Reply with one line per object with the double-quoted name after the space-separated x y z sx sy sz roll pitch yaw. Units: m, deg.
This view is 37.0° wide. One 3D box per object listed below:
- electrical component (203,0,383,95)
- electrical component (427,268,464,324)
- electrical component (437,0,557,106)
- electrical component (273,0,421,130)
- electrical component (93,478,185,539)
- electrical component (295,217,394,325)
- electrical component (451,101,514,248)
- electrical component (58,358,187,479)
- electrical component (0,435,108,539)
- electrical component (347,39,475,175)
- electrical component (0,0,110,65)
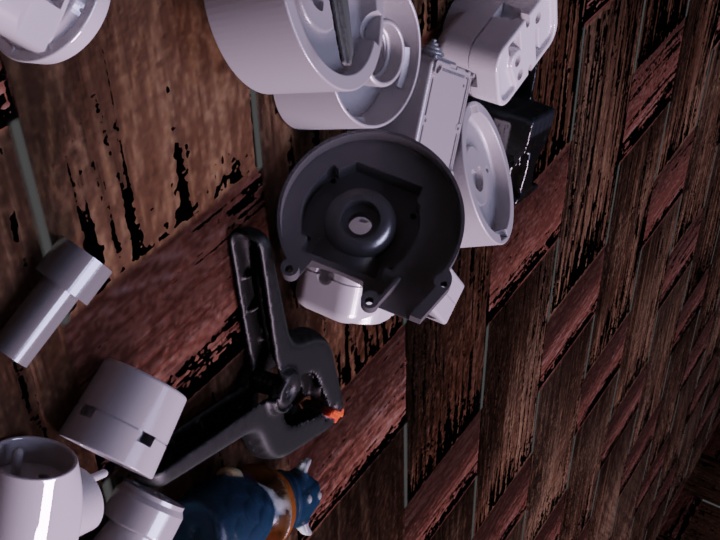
-0.039 -0.142 0.552 0.108 0.060 0.108 14 74 -61 "electrical component"
0.054 -0.009 0.860 0.075 0.047 0.083 -63 154 -9 "electrical component"
0.100 -0.174 0.803 0.095 0.059 0.053 -53 151 -27 "electrical component"
-0.009 -0.132 0.652 0.099 0.064 0.099 -19 114 -49 "electrical component"
-0.134 0.156 0.632 0.055 0.045 0.045 -63 154 -10 "electrical component"
0.000 0.000 0.755 0.095 0.054 0.059 -22 129 -56 "electrical component"
0.069 -0.067 0.807 0.108 0.060 0.108 36 49 -56 "electrical component"
-0.126 0.079 0.578 0.047 0.055 0.055 -64 154 -16 "electrical component"
-0.161 0.125 0.556 0.079 0.044 0.077 -16 124 -58 "electrical component"
0.032 -0.110 0.731 0.062 0.061 0.096 0 104 -59 "electrical component"
-0.133 -0.113 0.411 0.057 0.058 0.078 26 86 -61 "electrical component"
